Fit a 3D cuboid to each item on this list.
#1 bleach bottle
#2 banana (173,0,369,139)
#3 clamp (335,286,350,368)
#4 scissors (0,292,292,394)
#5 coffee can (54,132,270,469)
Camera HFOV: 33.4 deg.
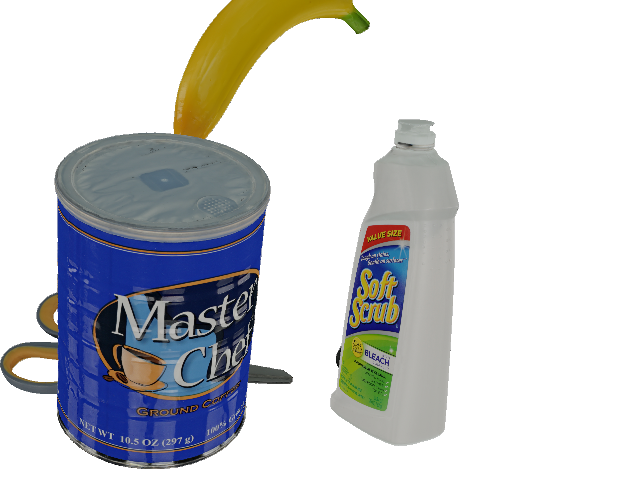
[{"bbox_3d":[0.062,0.029,0.848,0.067,0.251,0.103,-7,18,-34],"label":"bleach bottle"},{"bbox_3d":[-0.033,-0.133,0.694,0.037,0.069,0.197,-9,24,49],"label":"banana"},{"bbox_3d":[0.083,0.081,1.194,0.120,0.171,0.039,7,-43,0],"label":"clamp"},{"bbox_3d":[-0.122,0.069,0.752,0.201,0.096,0.016,-5,-43,0],"label":"scissors"},{"bbox_3d":[-0.083,0.029,0.545,0.102,0.140,0.103,6,30,-3],"label":"coffee can"}]
